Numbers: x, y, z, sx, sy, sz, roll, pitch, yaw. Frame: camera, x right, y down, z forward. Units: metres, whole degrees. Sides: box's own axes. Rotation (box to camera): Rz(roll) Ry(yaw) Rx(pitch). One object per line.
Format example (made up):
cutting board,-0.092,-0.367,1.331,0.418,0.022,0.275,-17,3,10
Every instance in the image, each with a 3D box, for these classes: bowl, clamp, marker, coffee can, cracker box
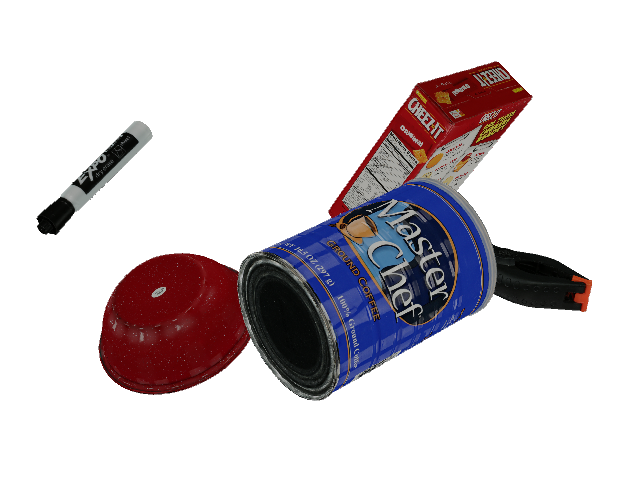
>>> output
bowl,-0.142,0.064,0.999,0.162,0.162,0.055,0,-43,21
clamp,0.161,0.022,0.968,0.171,0.039,0.120,16,30,15
marker,-0.170,-0.047,0.802,0.020,0.020,0.121,0,41,43
coffee can,0.031,0.029,0.705,0.140,0.103,0.103,-25,14,-31
cracker box,0.122,-0.099,1.227,0.163,0.072,0.214,-23,-24,-45
